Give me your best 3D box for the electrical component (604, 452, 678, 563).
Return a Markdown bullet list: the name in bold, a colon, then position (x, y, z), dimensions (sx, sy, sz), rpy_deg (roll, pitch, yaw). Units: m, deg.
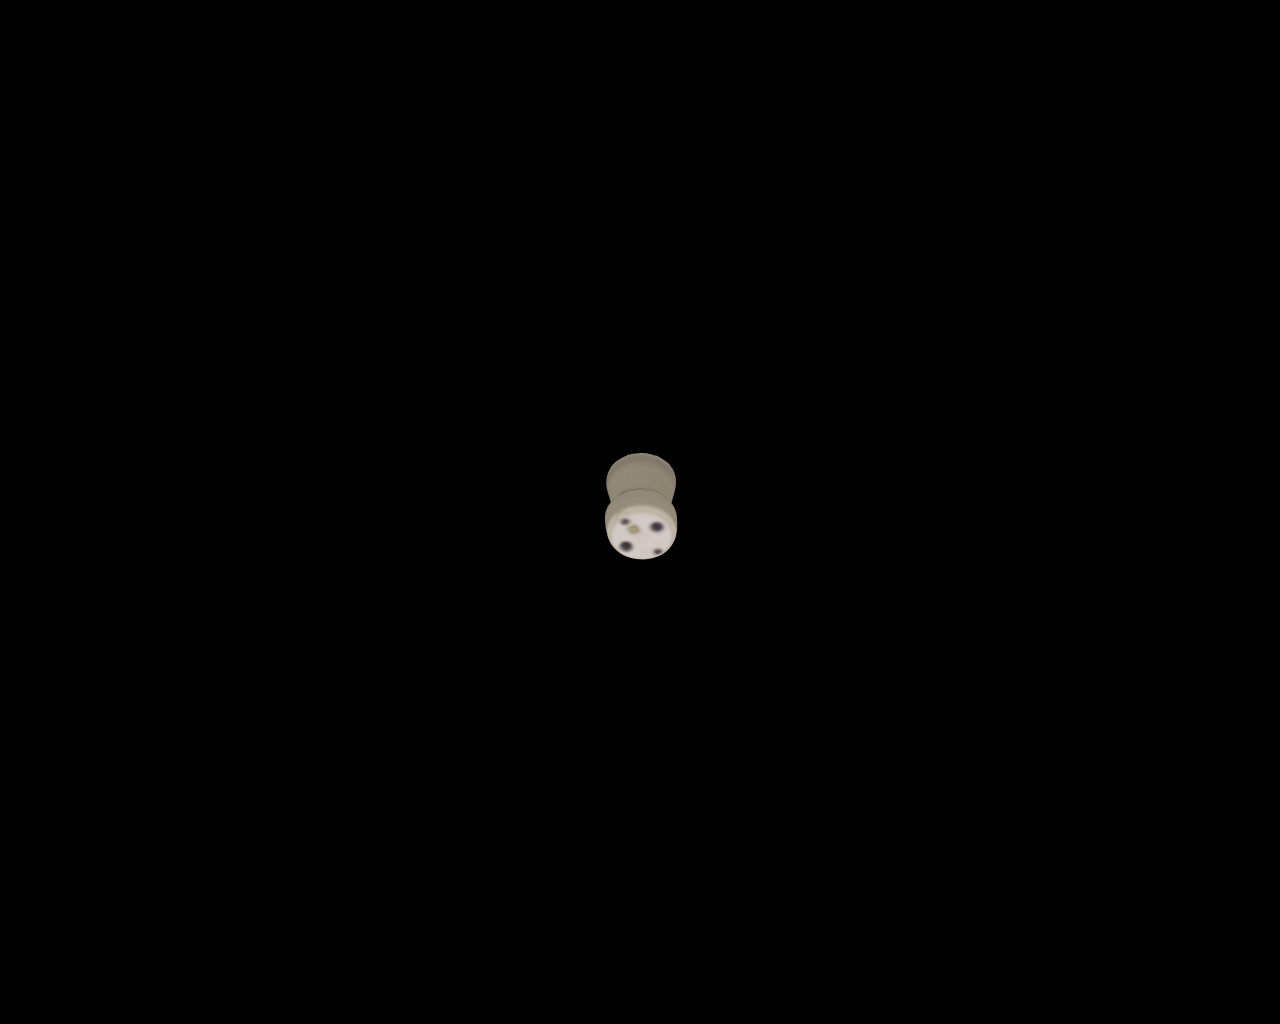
- **electrical component**: position (0.001, -0.003, 0.650), dimensions (0.045, 0.044, 0.055), rpy_deg (0, 39, 0)
